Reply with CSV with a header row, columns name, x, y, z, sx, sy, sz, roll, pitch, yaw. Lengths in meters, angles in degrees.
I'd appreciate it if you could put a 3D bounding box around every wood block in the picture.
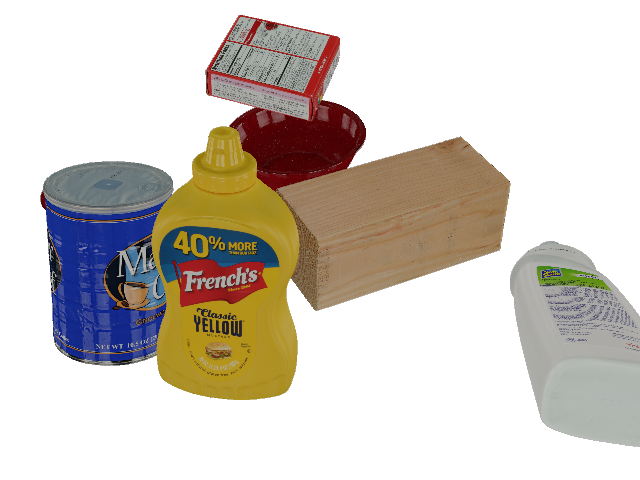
name,x,y,z,sx,sy,sz,roll,pitch,yaw
wood block,0.068,-0.019,1.034,0.205,0.090,0.091,-17,42,-21

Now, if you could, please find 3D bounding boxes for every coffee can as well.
name,x,y,z,sx,sy,sz,roll,pitch,yaw
coffee can,-0.172,0.017,0.881,0.103,0.140,0.103,2,24,-1

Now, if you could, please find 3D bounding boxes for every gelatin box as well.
name,x,y,z,sx,sy,sz,roll,pitch,yaw
gelatin box,-0.037,-0.136,0.837,0.089,0.073,0.030,14,-38,10

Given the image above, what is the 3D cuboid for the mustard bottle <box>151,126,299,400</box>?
name,x,y,z,sx,sy,sz,roll,pitch,yaw
mustard bottle,-0.062,0.015,0.708,0.096,0.192,0.058,7,31,8

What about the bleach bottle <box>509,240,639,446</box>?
name,x,y,z,sx,sy,sz,roll,pitch,yaw
bleach bottle,0.206,0.063,0.842,0.102,0.068,0.250,8,23,1

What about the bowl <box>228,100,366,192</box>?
name,x,y,z,sx,sy,sz,roll,pitch,yaw
bowl,-0.028,-0.100,1.224,0.162,0.055,0.162,-2,37,2

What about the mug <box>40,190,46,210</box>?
name,x,y,z,sx,sy,sz,roll,pitch,yaw
mug,-0.235,-0.005,1.066,0.093,0.081,0.117,10,34,7
